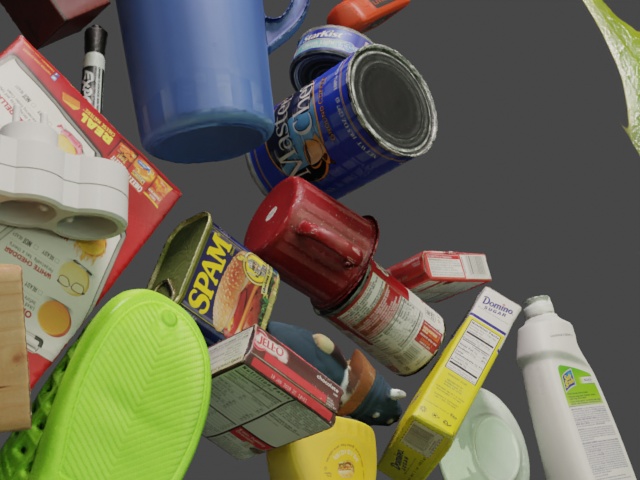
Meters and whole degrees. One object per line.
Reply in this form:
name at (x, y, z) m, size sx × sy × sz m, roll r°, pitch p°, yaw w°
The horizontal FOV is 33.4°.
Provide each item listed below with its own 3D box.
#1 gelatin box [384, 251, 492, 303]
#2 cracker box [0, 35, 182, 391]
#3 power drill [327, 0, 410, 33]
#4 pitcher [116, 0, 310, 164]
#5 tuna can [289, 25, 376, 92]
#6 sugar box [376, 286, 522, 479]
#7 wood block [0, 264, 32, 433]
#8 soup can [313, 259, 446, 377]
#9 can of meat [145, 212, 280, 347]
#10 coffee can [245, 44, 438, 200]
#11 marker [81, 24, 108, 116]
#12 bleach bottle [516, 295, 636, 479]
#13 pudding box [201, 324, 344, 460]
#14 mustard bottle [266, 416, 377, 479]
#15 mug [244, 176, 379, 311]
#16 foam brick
gelatin box at (0.103, 0.035, 0.994) m, size 0.089 × 0.073 × 0.030 m, roll 3°, pitch 68°, yaw -41°
cracker box at (-0.216, -0.012, 0.723) m, size 0.164 × 0.072 × 0.213 m, roll 46°, pitch 48°, yaw -16°
power drill at (-0.001, -0.292, 1.063) m, size 0.184 × 0.057 × 0.187 m, roll -33°, pitch 94°, yaw -46°
pitcher at (-0.095, -0.193, 0.874) m, size 0.144 × 0.149 × 0.243 m, roll 9°, pitch 68°, yaw -53°
tuna can at (0.015, -0.158, 0.995) m, size 0.086 × 0.086 × 0.033 m, roll 35°, pitch 53°, yaw -26°
sugar box at (0.116, 0.129, 0.946) m, size 0.048 × 0.093 × 0.176 m, roll 30°, pitch 45°, yaw 5°
wood block at (-0.267, 0.063, 0.567) m, size 0.205 × 0.091 × 0.090 m, roll -4°, pitch 91°, yaw -23°
soup can at (0.053, 0.066, 0.937) m, size 0.102 × 0.069 × 0.068 m, roll 39°, pitch 49°, yaw -23°
can of meat at (-0.084, 0.044, 0.830) m, size 0.083 × 0.058 × 0.102 m, roll 39°, pitch 49°, yaw -27°
coffee can at (0.016, -0.093, 0.925) m, size 0.102 × 0.141 × 0.103 m, roll 20°, pitch 58°, yaw -36°
marker at (-0.180, -0.118, 0.843) m, size 0.020 × 0.020 × 0.121 m, roll 17°, pitch 60°, yaw -37°
bleach bottle at (0.257, 0.179, 1.080) m, size 0.102 × 0.068 × 0.251 m, roll 4°, pitch 66°, yaw -43°
pudding box at (-0.053, 0.114, 0.783) m, size 0.090 × 0.114 × 0.039 m, roll 40°, pitch 43°, yaw -23°
mustard bottle at (0.005, 0.234, 0.820) m, size 0.096 × 0.058 × 0.191 m, roll 20°, pitch 59°, yaw -41°
mug at (-0.006, 0.001, 0.885) m, size 0.081 × 0.117 × 0.093 m, roll 32°, pitch 85°, yaw -22°
foam brick at (-0.213, -0.197, 0.826) m, size 0.078 × 0.053 × 0.051 m, roll 57°, pitch 44°, yaw -8°
